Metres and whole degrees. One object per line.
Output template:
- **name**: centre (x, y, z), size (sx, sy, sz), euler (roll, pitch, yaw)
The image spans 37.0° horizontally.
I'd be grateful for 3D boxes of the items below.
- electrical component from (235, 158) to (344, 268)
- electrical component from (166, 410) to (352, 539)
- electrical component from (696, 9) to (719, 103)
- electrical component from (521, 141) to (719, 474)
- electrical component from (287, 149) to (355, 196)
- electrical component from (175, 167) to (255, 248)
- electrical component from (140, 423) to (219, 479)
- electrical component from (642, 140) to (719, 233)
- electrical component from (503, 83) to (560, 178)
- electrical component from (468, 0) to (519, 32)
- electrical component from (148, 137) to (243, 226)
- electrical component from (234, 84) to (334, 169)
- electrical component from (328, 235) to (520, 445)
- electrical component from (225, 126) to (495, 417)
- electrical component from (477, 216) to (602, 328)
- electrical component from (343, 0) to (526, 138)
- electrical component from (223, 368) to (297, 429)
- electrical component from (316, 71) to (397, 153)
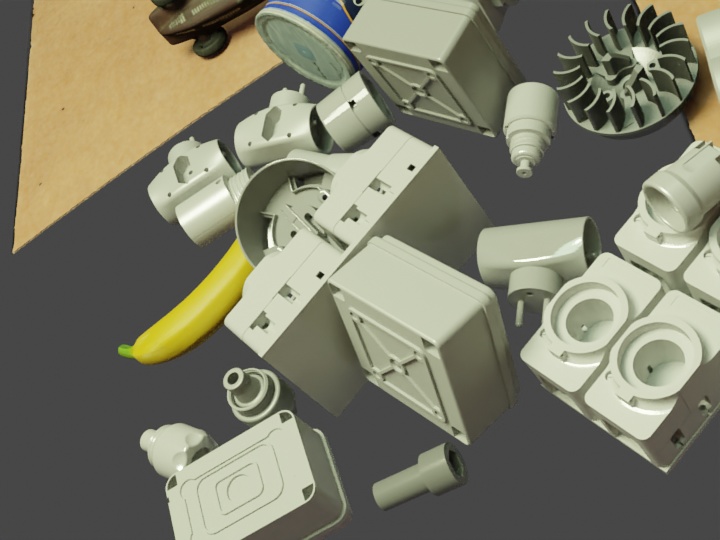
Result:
- **electrical component**: centre (-0.041, -0.034, 0.845), size (0.099, 0.064, 0.099), euler (-4, 81, 27)
- **electrical component**: centre (-0.070, 0.161, 0.752), size (0.113, 0.057, 0.078), euler (-31, 49, 11)
- **electrical component**: centre (0.280, -0.130, 0.729), size (0.074, 0.052, 0.138), euler (-17, 53, 22)
- **electrical component**: centre (0.201, 0.017, 0.676), size (0.186, 0.060, 0.105), euler (-50, 48, -6)
- **electrical component**: centre (-0.025, -0.079, 0.894), size (0.065, 0.044, 0.044), euler (2, 62, 27)
- **electrical component**: centre (-0.115, -0.059, 0.933), size (0.081, 0.043, 0.043), euler (-32, 49, 10)
- **electrical component**: centre (-0.142, 0.138, 0.821), size (0.062, 0.043, 0.043), euler (12, 68, 38)
- **electrical component**: centre (0.202, -0.051, 0.652), size (0.046, 0.040, 0.040), euler (-39, 48, -4)
- **electrical component**: centre (0.129, -0.105, 0.815), size (0.040, 0.040, 0.078), euler (-5, 58, 29)
- **electrical component**: centre (0.078, -0.276, 0.884), size (0.062, 0.150, 0.089), euler (4, 63, 34)
- **electrical component**: centre (-0.152, -0.091, 0.978), size (0.077, 0.043, 0.079), euler (-32, 49, 9)
- **electrical component**: centre (-0.064, -0.131, 0.950), size (0.077, 0.043, 0.079), euler (-8, 57, 27)
- **electrical component**: centre (0.043, 0.046, 0.718), size (0.056, 0.108, 0.109), euler (-41, 45, -21)
- **electrical component**: centre (0.000, 0.000, 0.782), size (0.186, 0.105, 0.060), euler (-50, 48, -6)
- **electrical component**: centre (0.123, 0.004, 0.744), size (0.077, 0.044, 0.079), euler (-6, 58, 29)
- **electrical component**: centre (0.060, -0.164, 0.851), size (0.109, 0.109, 0.056), euler (22, 77, 40)
- **electrical component**: centre (-0.077, 0.093, 0.798), size (0.043, 0.062, 0.043), euler (-16, 53, 23)
- **electrical component**: centre (-0.004, -0.131, 0.906), size (0.047, 0.055, 0.055), euler (-33, 49, 14)
